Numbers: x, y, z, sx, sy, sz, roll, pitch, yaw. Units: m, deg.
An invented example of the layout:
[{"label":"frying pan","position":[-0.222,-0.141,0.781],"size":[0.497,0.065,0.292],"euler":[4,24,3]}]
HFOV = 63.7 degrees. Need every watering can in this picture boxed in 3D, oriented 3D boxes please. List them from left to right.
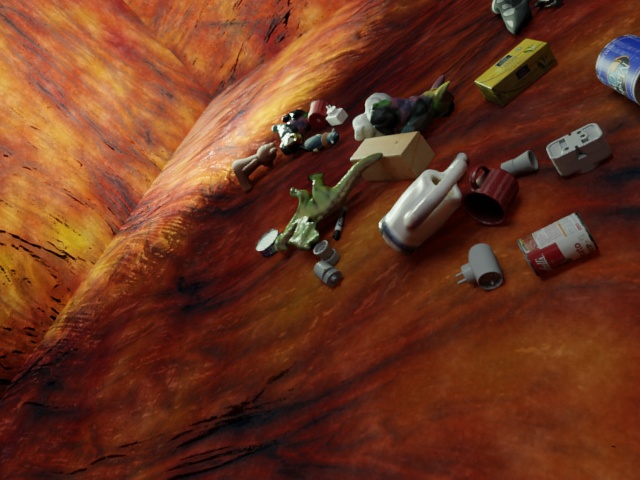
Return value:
[{"label":"watering can","position":[0.238,-0.087,1.105],"size":[0.104,0.221,0.352],"euler":[42,26,5]}]

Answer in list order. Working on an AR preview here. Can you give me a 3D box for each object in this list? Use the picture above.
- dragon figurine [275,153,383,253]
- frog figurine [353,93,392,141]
[{"label":"dragon figurine","position":[0.004,-0.069,1.375],"size":[0.121,0.248,0.404],"euler":[32,-39,-25]},{"label":"frog figurine","position":[0.167,-0.364,1.551],"size":[0.123,0.134,0.162],"euler":[13,35,26]}]
